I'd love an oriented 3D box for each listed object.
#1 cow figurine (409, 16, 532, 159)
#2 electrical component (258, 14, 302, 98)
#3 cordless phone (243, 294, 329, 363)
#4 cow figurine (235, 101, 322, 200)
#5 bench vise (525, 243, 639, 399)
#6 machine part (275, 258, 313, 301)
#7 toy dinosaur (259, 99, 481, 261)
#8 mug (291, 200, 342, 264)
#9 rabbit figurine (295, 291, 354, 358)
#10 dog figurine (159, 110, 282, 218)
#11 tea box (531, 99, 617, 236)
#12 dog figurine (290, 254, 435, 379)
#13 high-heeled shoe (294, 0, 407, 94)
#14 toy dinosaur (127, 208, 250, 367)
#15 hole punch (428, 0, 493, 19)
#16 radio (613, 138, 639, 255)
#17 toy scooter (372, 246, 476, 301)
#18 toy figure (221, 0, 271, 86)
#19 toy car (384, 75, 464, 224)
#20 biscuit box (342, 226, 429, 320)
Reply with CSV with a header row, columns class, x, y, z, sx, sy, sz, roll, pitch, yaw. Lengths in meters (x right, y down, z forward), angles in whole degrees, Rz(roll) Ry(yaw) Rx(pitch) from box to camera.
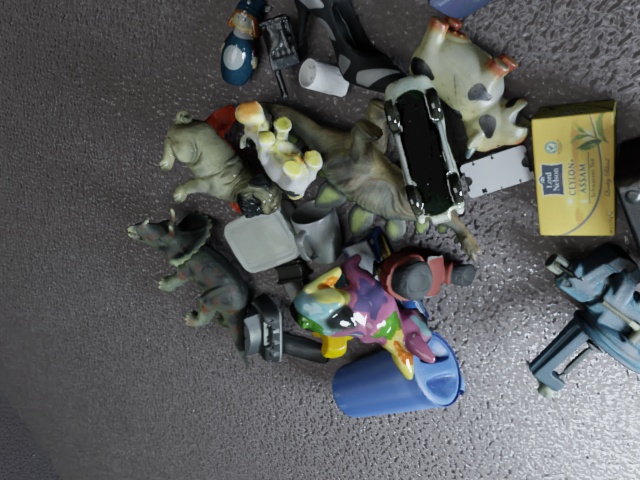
class,x,y,z,sx,sy,sz,roll,pitch,yaw
cow figurine,0.205,-0.200,0.735,0.195,0.085,0.127,42,133,9
electrical component,-0.056,-0.288,0.847,0.048,0.075,0.119,-16,106,7
cordless phone,-0.068,0.205,1.163,0.184,0.089,0.146,12,122,14
cow figurine,-0.075,-0.146,0.869,0.167,0.068,0.098,49,154,14
bench vise,0.386,0.132,0.780,0.223,0.129,0.240,31,112,-10
machine part,-0.041,0.103,1.100,0.084,0.039,0.138,-12,108,31
toy dinosaur,0.061,-0.117,0.866,0.472,0.105,0.198,42,134,11
mug,-0.002,-0.003,0.974,0.081,0.109,0.107,-3,128,28
rabbit figurine,0.021,0.152,1.033,0.162,0.122,0.173,51,165,15
dog figurine,-0.157,-0.130,0.911,0.191,0.121,0.172,9,136,23
tea box,0.344,-0.094,0.720,0.098,0.068,0.169,-1,117,32
dog figurine,0.080,0.140,0.874,0.219,0.191,0.108,47,137,15
high-heeled shoe,0.053,-0.312,0.764,0.249,0.086,0.145,33,130,19
toy dinosaur,-0.233,0.093,1.171,0.404,0.131,0.192,48,131,-8
hole punch,0.189,-0.329,0.655,0.142,0.116,0.092,-26,109,40
radio,0.440,-0.011,0.666,0.073,0.131,0.229,-17,106,40
toy scooter,0.150,0.048,0.878,0.135,0.184,0.075,22,110,51
toy figure,-0.125,-0.333,0.887,0.064,0.058,0.154,8,128,-18
toy car,0.140,-0.119,0.724,0.074,0.056,0.201,-15,100,13
biscuit box,0.120,0.079,0.966,0.059,0.063,0.202,-21,105,38
